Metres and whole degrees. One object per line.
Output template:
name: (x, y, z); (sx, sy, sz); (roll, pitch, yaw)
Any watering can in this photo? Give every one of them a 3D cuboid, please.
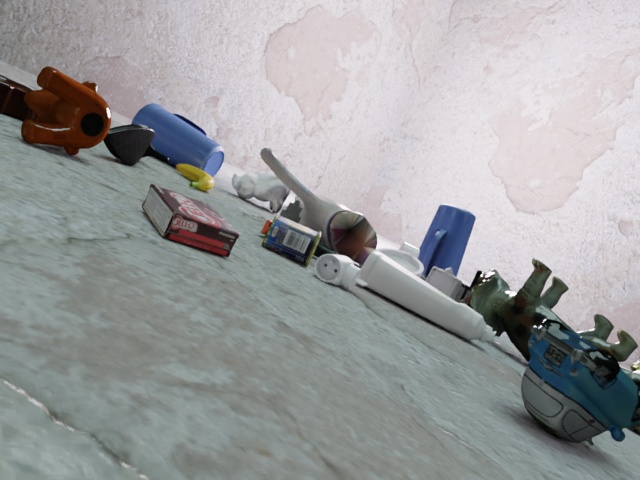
watering can: (0.003, -0.058, 1.149); (0.342, 0.105, 0.227); (50, -11, -35)

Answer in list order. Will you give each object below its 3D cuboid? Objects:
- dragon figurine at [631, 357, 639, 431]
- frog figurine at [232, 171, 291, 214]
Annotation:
dragon figurine: (0.578, 0.288, 0.898); (0.413, 0.122, 0.242); (20, 8, 39)
frog figurine: (-0.168, -0.155, 1.451); (0.158, 0.121, 0.140); (37, 19, -23)
